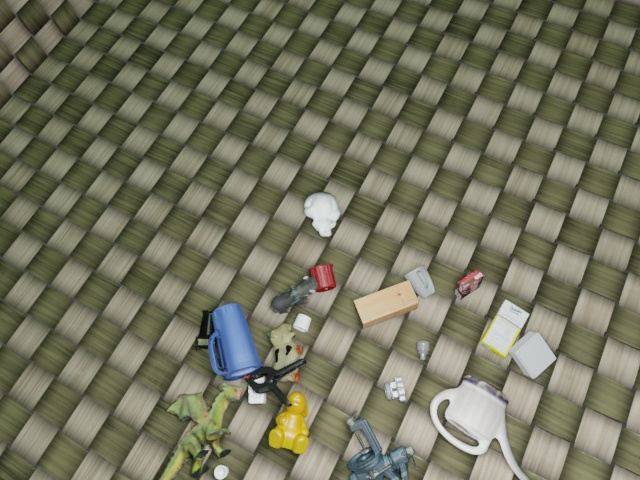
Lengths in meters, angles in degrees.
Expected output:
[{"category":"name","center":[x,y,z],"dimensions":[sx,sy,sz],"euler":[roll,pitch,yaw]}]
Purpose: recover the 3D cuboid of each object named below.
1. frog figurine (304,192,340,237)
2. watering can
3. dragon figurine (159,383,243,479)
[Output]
[{"category":"frog figurine","center":[0.006,-0.098,1.937],"dimensions":[0.137,0.120,0.163],"euler":[13,56,-11]},{"category":"watering can","center":[0.521,0.572,1.612],"dimensions":[0.350,0.102,0.227],"euler":[30,71,16]},{"category":"dragon figurine","center":[-0.421,0.622,1.682],"dimensions":[0.413,0.119,0.247],"euler":[-32,52,-11]}]
